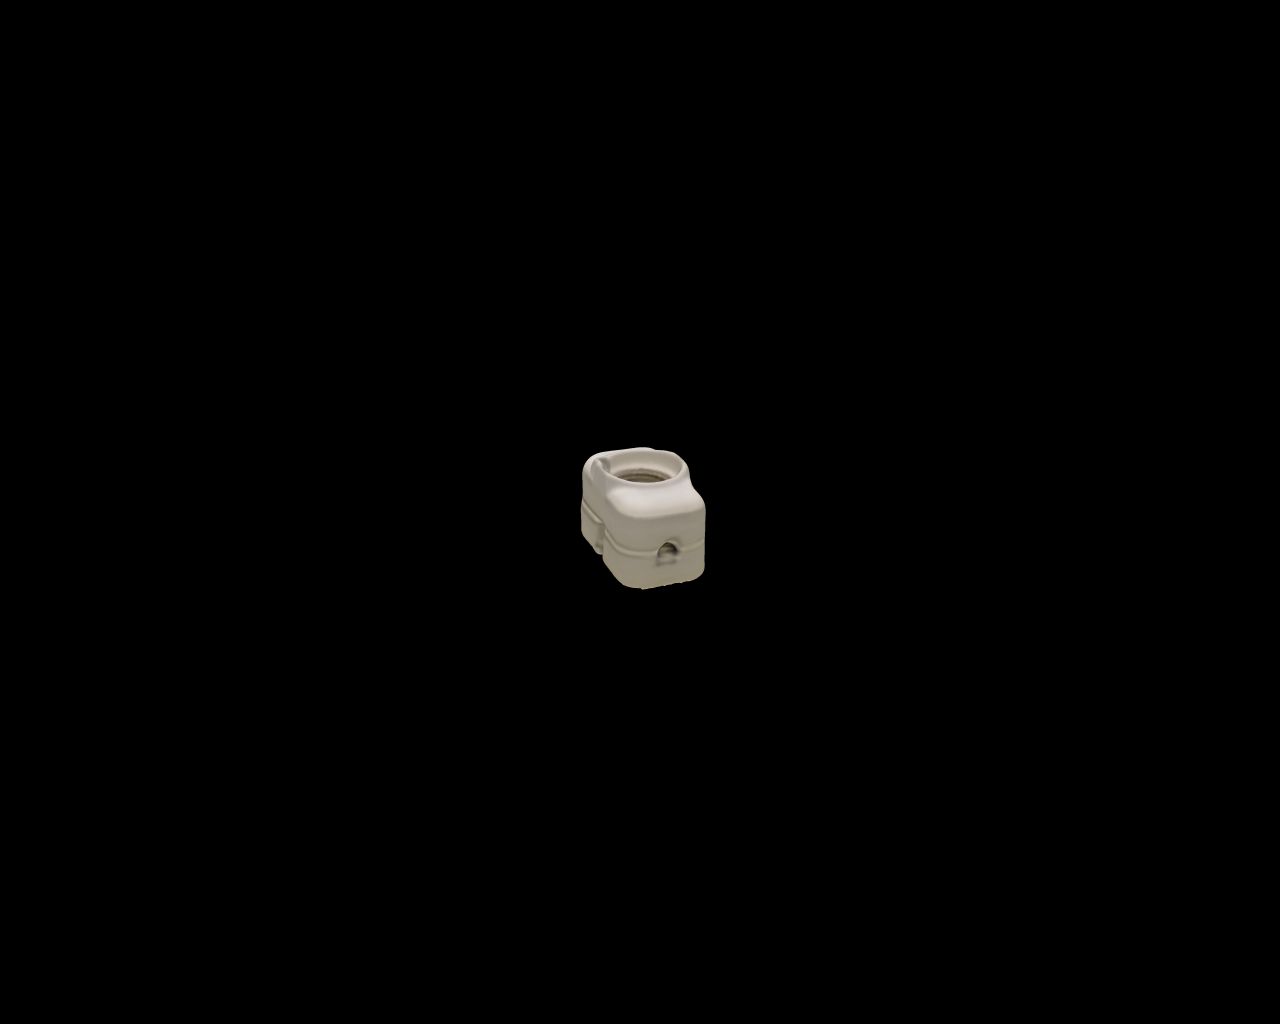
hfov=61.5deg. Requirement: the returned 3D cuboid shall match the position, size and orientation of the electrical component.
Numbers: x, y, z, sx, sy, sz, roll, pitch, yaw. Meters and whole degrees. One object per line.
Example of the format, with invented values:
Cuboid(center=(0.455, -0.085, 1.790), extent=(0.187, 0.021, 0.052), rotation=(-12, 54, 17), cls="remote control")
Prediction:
Cuboid(center=(0.001, -0.003, 0.650), extent=(0.054, 0.059, 0.095), rotation=(-8, 26, -18), cls="electrical component")
